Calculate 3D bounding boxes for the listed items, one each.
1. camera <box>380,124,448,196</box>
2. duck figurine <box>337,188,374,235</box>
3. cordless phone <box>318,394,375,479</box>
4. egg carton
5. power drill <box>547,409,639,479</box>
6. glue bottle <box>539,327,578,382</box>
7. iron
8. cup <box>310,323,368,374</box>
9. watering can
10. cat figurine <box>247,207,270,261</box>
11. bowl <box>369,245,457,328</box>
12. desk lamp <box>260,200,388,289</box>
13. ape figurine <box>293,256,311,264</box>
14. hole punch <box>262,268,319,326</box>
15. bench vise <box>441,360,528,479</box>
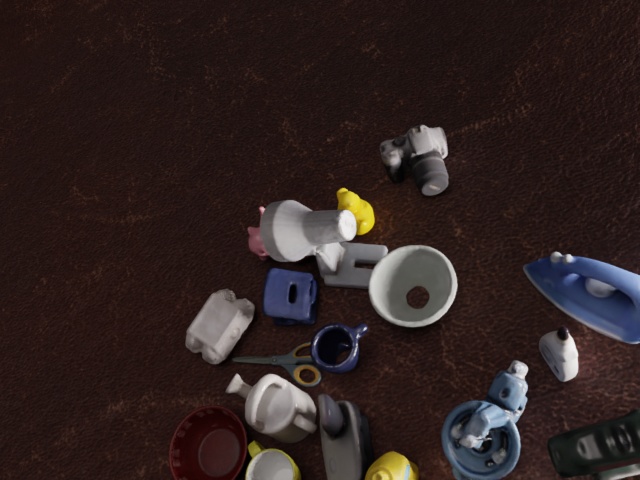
[{"bbox_3d":[0.208,-0.165,1.214,0.143,0.101,0.136,-17,59,10],"label":"camera"},{"bbox_3d":[0.068,-0.066,1.218,0.077,0.086,0.104,-32,58,1],"label":"duck figurine"},{"bbox_3d":[0.027,0.339,0.961,0.094,0.185,0.147,-18,59,9],"label":"cordless phone"},{"bbox_3d":[-0.206,0.179,1.191,0.107,0.069,0.150,24,73,27],"label":"egg carton"},{"bbox_3d":[0.447,0.295,0.830,0.229,0.209,0.075,-18,59,9],"label":"power drill"},{"bbox_3d":[0.392,0.175,0.932,0.037,0.173,0.078,-26,58,4],"label":"glue bottle"},{"bbox_3d":[0.471,0.073,0.977,0.257,0.142,0.119,24,73,28],"label":"iron"},{"bbox_3d":[0.047,0.205,1.078,0.118,0.095,0.091,-36,58,-2],"label":"cup"},{"bbox_3d":[-0.089,0.295,1.017,0.172,0.194,0.101,-1,63,18],"label":"watering can"},{"bbox_3d":[-0.119,-0.011,1.233,0.067,0.118,0.128,-9,61,14],"label":"cat figurine"},{"bbox_3d":[0.181,0.098,1.101,0.167,0.075,0.167,-8,61,15],"label":"bowl"},{"bbox_3d":[0.010,0.004,1.125,0.202,0.214,0.118,3,65,20],"label":"desk lamp"},{"bbox_3d":[-0.052,0.003,1.218,0.077,0.092,0.076,15,69,25],"label":"ape figurine"},{"bbox_3d":[-0.058,0.113,1.163,0.101,0.091,0.108,-4,62,17],"label":"hole punch"},{"bbox_3d":[0.256,0.275,0.898,0.121,0.220,0.207,7,66,22],"label":"bench vise"}]
